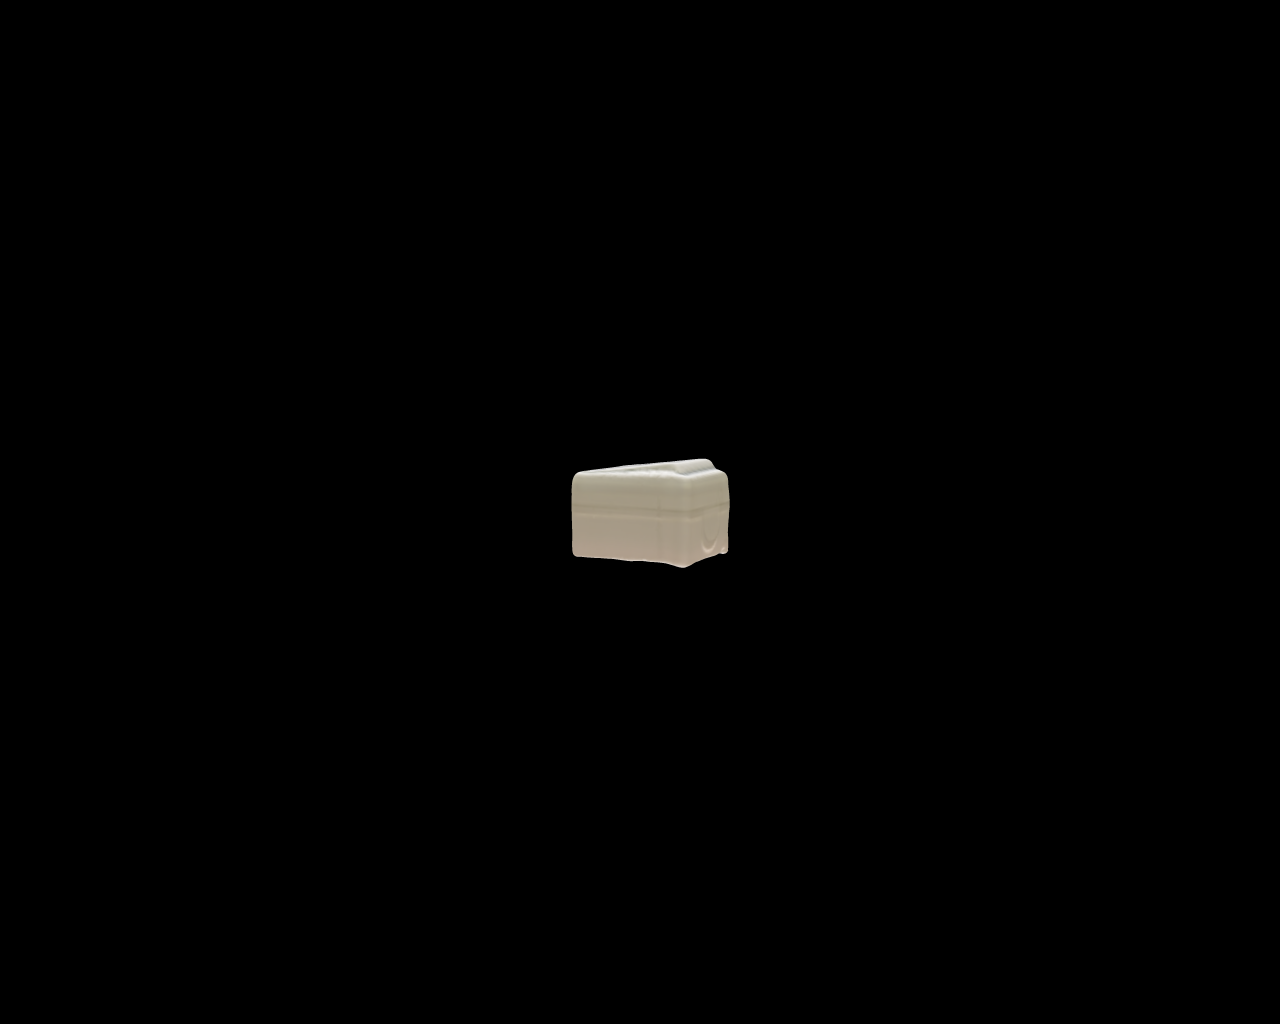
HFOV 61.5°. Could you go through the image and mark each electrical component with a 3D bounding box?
[{"bbox_3d":[0.001,-0.003,0.650,0.096,0.061,0.062,4,8,29],"label":"electrical component"}]
